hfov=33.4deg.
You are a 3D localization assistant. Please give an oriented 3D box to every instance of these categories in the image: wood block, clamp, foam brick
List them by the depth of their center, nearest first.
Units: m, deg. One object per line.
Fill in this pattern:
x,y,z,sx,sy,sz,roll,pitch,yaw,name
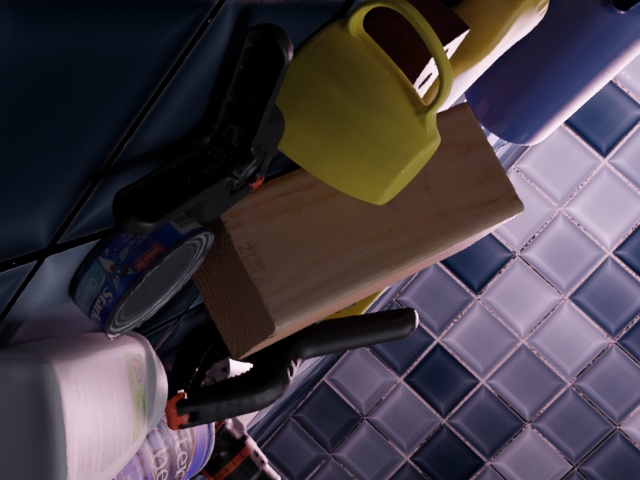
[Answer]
-0.058,-0.040,0.569,0.120,0.039,0.171,-45,172,-9,clamp
0.050,-0.120,0.694,0.052,0.051,0.078,-38,168,-45,foam brick
0.021,-0.008,0.723,0.205,0.090,0.091,-24,172,-28,wood block
-0.034,0.081,0.833,0.209,0.165,0.036,-44,144,-40,clamp

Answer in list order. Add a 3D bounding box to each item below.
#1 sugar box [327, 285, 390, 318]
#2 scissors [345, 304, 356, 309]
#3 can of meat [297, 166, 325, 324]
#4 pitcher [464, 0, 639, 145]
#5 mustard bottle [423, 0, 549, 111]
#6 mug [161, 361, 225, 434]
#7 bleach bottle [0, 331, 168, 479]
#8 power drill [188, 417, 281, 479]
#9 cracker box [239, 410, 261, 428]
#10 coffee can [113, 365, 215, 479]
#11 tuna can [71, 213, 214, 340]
0.038,0.024,1.164,0.176,0.093,0.048,-49,173,10,sugar box
-0.057,0.098,1.093,0.201,0.016,0.096,-4,151,-48,scissors
-0.005,0.001,0.815,0.084,0.102,0.057,-44,172,-8,can of meat
0.251,-0.210,1.052,0.149,0.145,0.243,-5,151,-33,pitcher
0.093,-0.131,0.828,0.191,0.058,0.096,-46,177,-9,mustard bottle
-0.142,0.162,0.943,0.093,0.081,0.117,-46,171,-8,mug
-0.143,0.109,0.658,0.250,0.068,0.102,17,71,-82,bleach bottle
-0.132,0.235,1.061,0.188,0.184,0.057,-41,179,36,power drill
-0.141,0.213,1.236,0.164,0.072,0.213,-49,170,12,cracker box
-0.157,0.163,0.807,0.103,0.103,0.140,-51,171,24,coffee can
-0.104,0.016,0.623,0.086,0.034,0.086,-46,172,-9,tuna can
